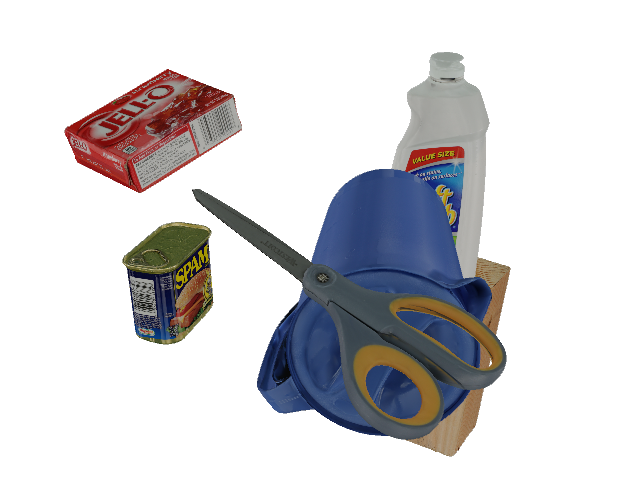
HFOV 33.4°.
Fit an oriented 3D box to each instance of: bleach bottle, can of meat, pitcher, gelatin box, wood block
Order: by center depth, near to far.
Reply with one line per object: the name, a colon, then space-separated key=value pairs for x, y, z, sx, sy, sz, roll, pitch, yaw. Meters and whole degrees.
gelatin box: x=-0.108 y=-0.072 z=0.687 sx=0.089 sy=0.030 sz=0.073 roll=-36 pitch=41 yaw=-28
pitcher: x=0.041 y=0.037 z=0.835 sx=0.149 sy=0.145 sz=0.242 roll=11 pitch=24 yaw=0
bleach bottle: x=0.103 y=-0.053 z=1.005 sx=0.103 sy=0.251 sz=0.068 roll=11 pitch=29 yaw=20
can of meat: x=-0.145 y=0.041 z=1.044 sx=0.057 sy=0.084 sz=0.102 roll=8 pitch=27 yaw=19
wood block: x=0.142 y=0.124 z=1.207 sx=0.090 sy=0.206 sz=0.090 roll=17 pitch=23 yaw=21

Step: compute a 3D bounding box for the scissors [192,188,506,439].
scissors: x=-0.001 y=0.040 z=0.572 sx=0.202 sy=0.096 sz=0.016 roll=23 pitch=-39 yaw=11
